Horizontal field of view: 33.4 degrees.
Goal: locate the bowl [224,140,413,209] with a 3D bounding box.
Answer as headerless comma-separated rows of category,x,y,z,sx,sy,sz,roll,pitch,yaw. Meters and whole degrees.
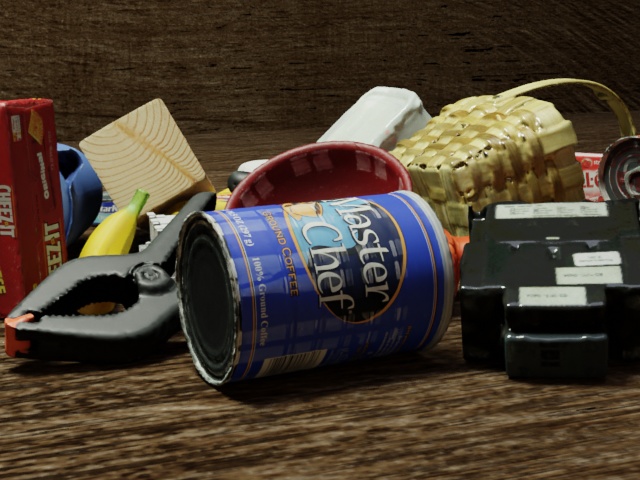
bowl,0.002,-0.011,0.889,0.162,0.055,0.162,-9,44,9

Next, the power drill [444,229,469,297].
power drill,0.160,0.023,0.787,0.187,0.057,0.184,0,12,1

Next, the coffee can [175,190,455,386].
coffee can,-0.005,0.027,0.645,0.140,0.103,0.103,-7,11,-25

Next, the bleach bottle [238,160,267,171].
bleach bottle,-0.017,-0.044,1.204,0.102,0.068,0.251,-5,12,-18

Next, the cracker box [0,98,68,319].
cracker box,-0.309,-0.028,0.848,0.214,0.164,0.072,2,12,22

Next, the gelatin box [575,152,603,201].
gelatin box,0.304,-0.058,1.181,0.030,0.073,0.089,-10,13,-38

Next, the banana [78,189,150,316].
banana,-0.171,0.019,0.838,0.037,0.070,0.198,21,21,-12

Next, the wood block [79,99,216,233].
wood block,-0.170,-0.070,1.097,0.090,0.091,0.206,-31,-1,-4

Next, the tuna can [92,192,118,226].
tuna can,-0.244,-0.039,1.294,0.086,0.034,0.086,-2,10,0

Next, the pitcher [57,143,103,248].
pitcher,-0.294,-0.034,1.043,0.149,0.145,0.243,10,5,-3

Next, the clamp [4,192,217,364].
clamp,-0.104,0.040,0.711,0.209,0.036,0.165,-23,46,-39

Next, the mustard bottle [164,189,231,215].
mustard bottle,-0.104,-0.018,1.070,0.096,0.058,0.191,-5,8,22

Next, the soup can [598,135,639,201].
soup can,0.285,-0.056,0.875,0.102,0.068,0.069,-13,14,-40

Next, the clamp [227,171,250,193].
clamp,0.008,-0.047,1.049,0.172,0.039,0.120,14,18,29
